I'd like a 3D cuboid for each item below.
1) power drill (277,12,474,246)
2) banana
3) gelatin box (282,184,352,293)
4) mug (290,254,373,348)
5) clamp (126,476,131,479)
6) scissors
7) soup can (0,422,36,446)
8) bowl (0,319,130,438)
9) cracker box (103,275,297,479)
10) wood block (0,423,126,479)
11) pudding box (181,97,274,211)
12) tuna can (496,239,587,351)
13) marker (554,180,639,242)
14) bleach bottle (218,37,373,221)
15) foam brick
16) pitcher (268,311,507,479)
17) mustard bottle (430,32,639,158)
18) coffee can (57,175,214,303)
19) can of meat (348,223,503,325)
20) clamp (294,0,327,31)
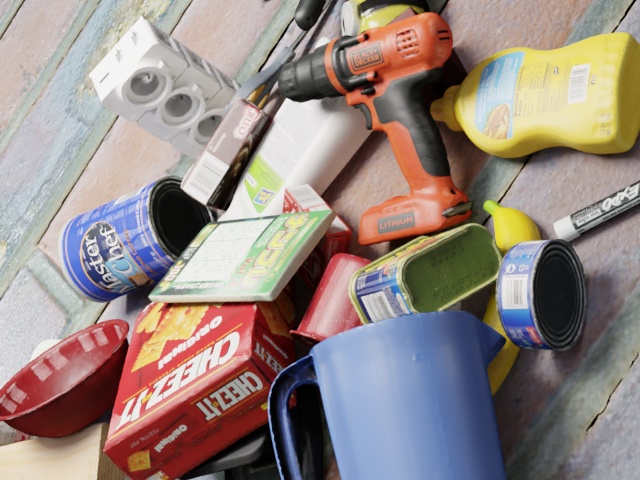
[{"bbox_3d":[0.051,-0.093,0.950,0.185,0.057,0.187,-11,97,42],"label":"power drill"},{"bbox_3d":[0.148,0.054,0.874,0.070,0.037,0.197,-30,43,65],"label":"banana"},{"bbox_3d":[-0.007,0.001,1.008,0.089,0.030,0.073,50,142,44],"label":"gelatin box"},{"bbox_3d":[0.042,0.068,0.925,0.117,0.093,0.081,20,78,21],"label":"mug"},{"bbox_3d":[-0.168,0.277,0.988,0.172,0.120,0.039,-37,14,25],"label":"clamp"},{"bbox_3d":[-0.044,-0.190,1.131,0.016,0.096,0.202,36,98,6],"label":"scissors"},{"bbox_3d":[-0.365,0.213,1.185,0.069,0.102,0.068,-13,66,33],"label":"soup can"},{"bbox_3d":[-0.247,0.147,1.063,0.162,0.055,0.162,-27,18,9],"label":"bowl"},{"bbox_3d":[-0.104,0.105,0.974,0.164,0.072,0.213,-34,24,16],"label":"cracker box"},{"bbox_3d":[-0.263,0.254,1.089,0.206,0.090,0.090,-18,58,34],"label":"wood block"},{"bbox_3d":[-0.088,-0.086,1.103,0.039,0.090,0.113,36,94,13],"label":"pudding box"},{"bbox_3d":[0.171,0.042,0.821,0.034,0.086,0.086,-4,67,41],"label":"tuna can"},{"bbox_3d":[0.242,-0.032,0.843,0.121,0.020,0.020,-30,53,27],"label":"marker"},{"bbox_3d":[-0.032,-0.074,1.072,0.251,0.068,0.103,-53,43,12],"label":"bleach bottle"},{"bbox_3d":[0.093,-0.168,0.997,0.053,0.078,0.051,-37,48,21],"label":"foam brick"},{"bbox_3d":[0.067,0.183,0.786,0.149,0.144,0.243,-25,67,38],"label":"pitcher"},{"bbox_3d":[0.177,-0.119,0.913,0.192,0.058,0.096,0,75,40],"label":"mustard bottle"},{"bbox_3d":[-0.197,0.001,1.147,0.141,0.102,0.103,-20,57,32],"label":"coffee can"},{"bbox_3d":[0.086,0.030,0.862,0.057,0.102,0.084,64,154,-2],"label":"can of meat"},{"bbox_3d":[0.008,-0.326,1.168,0.210,0.036,0.165,-52,35,-2],"label":"clamp"}]
